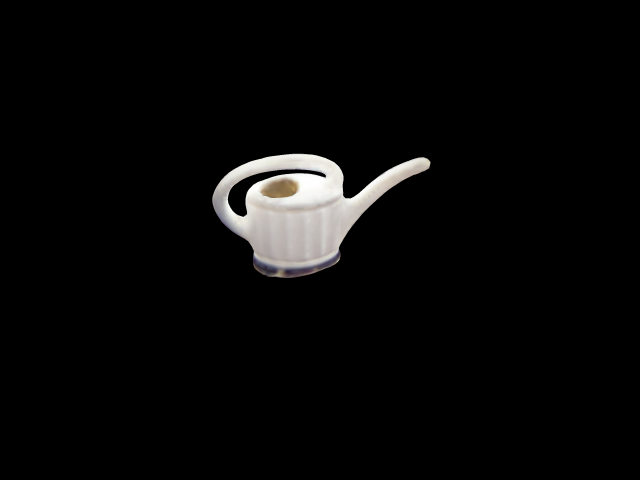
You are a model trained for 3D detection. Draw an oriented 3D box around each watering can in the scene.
[{"bbox_3d":[0.003,-0.043,0.850,0.348,0.219,0.106,-3,38,-4],"label":"watering can"}]
